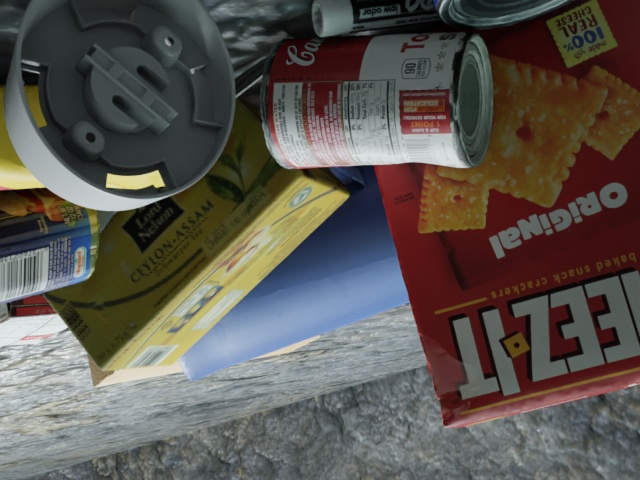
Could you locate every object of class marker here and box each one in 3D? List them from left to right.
[{"bbox_3d":[0.055,-0.118,0.533,0.121,0.020,0.020,-10,167,-16],"label":"marker"}]

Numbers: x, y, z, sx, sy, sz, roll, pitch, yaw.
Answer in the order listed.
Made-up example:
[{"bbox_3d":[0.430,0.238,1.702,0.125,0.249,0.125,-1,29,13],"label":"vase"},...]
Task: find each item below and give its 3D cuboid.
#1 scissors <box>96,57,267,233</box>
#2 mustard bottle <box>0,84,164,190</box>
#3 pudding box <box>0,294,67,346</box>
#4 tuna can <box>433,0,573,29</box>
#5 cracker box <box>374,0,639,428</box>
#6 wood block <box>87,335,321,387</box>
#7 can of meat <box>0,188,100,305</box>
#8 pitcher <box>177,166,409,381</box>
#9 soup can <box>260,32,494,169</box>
[{"bbox_3d":[-0.100,-0.038,0.599,0.202,0.096,0.016,-22,128,40],"label":"scissors"},{"bbox_3d":[-0.164,-0.048,0.505,0.191,0.058,0.096,-5,-173,-29],"label":"mustard bottle"},{"bbox_3d":[-0.267,0.065,0.950,0.089,0.039,0.114,1,159,-47],"label":"pudding box"},{"bbox_3d":[0.090,-0.129,0.486,0.086,0.034,0.086,-14,168,-3],"label":"tuna can"},{"bbox_3d":[0.120,-0.021,0.577,0.164,0.214,0.072,-17,168,14],"label":"cracker box"},{"bbox_3d":[-0.118,0.075,1.032,0.205,0.091,0.090,-8,167,-27],"label":"wood block"},{"bbox_3d":[-0.177,-0.006,0.559,0.083,0.057,0.102,-16,-144,-41],"label":"can of meat"},{"bbox_3d":[-0.005,0.001,0.780,0.243,0.145,0.149,-17,180,-1],"label":"pitcher"},{"bbox_3d":[0.030,-0.069,0.537,0.102,0.068,0.068,2,174,23],"label":"soup can"}]
